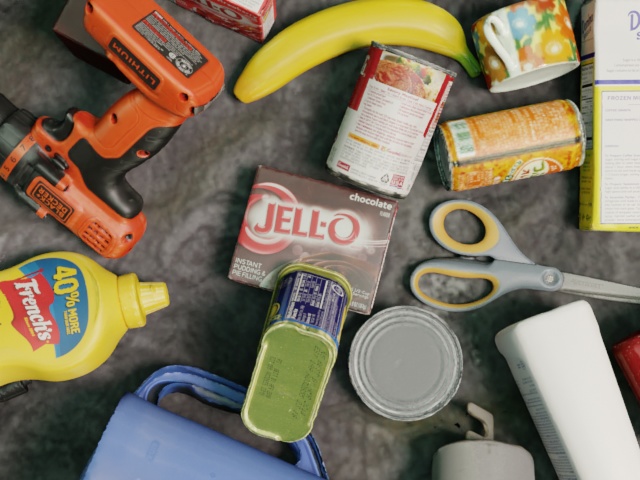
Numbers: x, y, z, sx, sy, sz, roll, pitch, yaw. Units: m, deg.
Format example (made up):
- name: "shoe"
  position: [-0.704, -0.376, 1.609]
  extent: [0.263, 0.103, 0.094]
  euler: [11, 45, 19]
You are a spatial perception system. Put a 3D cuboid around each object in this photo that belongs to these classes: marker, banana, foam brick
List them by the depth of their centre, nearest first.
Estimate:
- name: "marker"
  position: [-0.273, 0.130, 0.802]
  extent: [0.121, 0.020, 0.020]
  euler: [-26, 86, -4]
- name: "foam brick"
  position: [-0.160, -0.159, 0.805]
  extent: [0.053, 0.078, 0.051]
  euler: [28, 86, 1]
- name: "banana"
  position: [0.028, -0.152, 0.829]
  extent: [0.197, 0.037, 0.069]
  euler: [-7, 84, -2]

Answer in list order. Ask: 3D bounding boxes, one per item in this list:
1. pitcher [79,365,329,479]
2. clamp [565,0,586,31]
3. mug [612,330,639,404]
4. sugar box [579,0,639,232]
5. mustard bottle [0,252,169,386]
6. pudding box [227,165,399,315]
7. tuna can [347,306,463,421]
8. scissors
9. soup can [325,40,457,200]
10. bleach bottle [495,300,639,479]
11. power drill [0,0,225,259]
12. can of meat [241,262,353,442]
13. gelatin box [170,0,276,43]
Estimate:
- name: "pitcher"
  position: [-0.051, 0.200, 0.755]
  extent: [0.243, 0.145, 0.149]
  euler: [21, 100, -3]
- name: "clamp"
  position: [0.235, -0.263, 0.846]
  extent: [0.164, 0.036, 0.210]
  euler: [-21, 88, -3]
- name: "mug"
  position: [0.279, 0.093, 0.792]
  extent: [0.117, 0.093, 0.081]
  euler: [-22, 79, -29]
- name: "sugar box"
  position: [0.248, -0.094, 0.814]
  extent: [0.093, 0.048, 0.176]
  euler: [0, 91, -3]
- name: "mustard bottle"
  position: [-0.207, 0.059, 0.790]
  extent: [0.191, 0.058, 0.096]
  euler: [-11, 64, -4]
- name: "pudding box"
  position: [-0.005, 0.001, 0.812]
  extent: [0.113, 0.039, 0.090]
  euler: [15, 84, 0]
- name: "tuna can"
  position: [0.063, 0.093, 0.807]
  extent: [0.086, 0.034, 0.086]
  euler: [0, 84, -1]
- name: "scissors"
  position: [0.168, 0.012, 0.827]
  extent: [0.201, 0.016, 0.096]
  euler: [-5, 85, -2]
- name: "soup can"
  position: [0.052, -0.089, 0.797]
  extent: [0.068, 0.068, 0.102]
  euler: [21, 101, 1]
- name: "bleach bottle"
  position: [0.202, 0.172, 0.759]
  extent: [0.068, 0.102, 0.251]
  euler: [-20, 80, -1]
- name: "power drill"
  position: [-0.169, -0.095, 0.759]
  extent: [0.184, 0.057, 0.188]
  euler: [40, 128, -8]
- name: "can of meat"
  position: [-0.017, 0.081, 0.761]
  extent: [0.057, 0.084, 0.102]
  euler: [16, 118, -1]
- name: "gelatin box"
  position: [-0.078, -0.189, 0.812]
  extent: [0.089, 0.073, 0.030]
  euler: [25, 84, 1]
